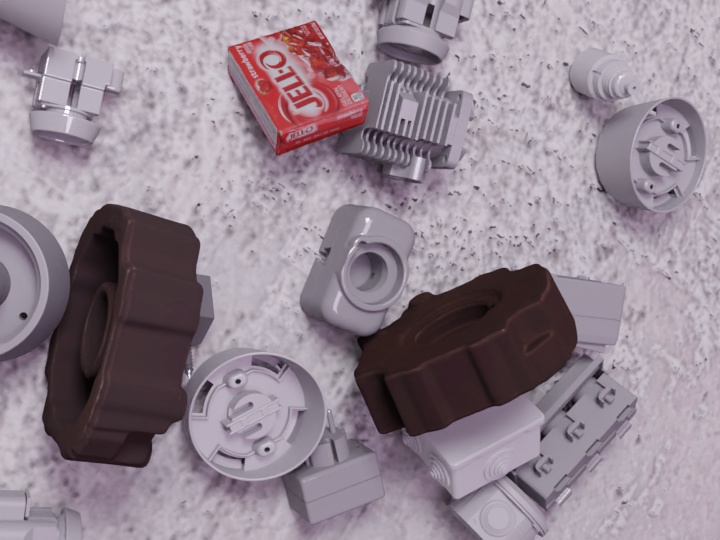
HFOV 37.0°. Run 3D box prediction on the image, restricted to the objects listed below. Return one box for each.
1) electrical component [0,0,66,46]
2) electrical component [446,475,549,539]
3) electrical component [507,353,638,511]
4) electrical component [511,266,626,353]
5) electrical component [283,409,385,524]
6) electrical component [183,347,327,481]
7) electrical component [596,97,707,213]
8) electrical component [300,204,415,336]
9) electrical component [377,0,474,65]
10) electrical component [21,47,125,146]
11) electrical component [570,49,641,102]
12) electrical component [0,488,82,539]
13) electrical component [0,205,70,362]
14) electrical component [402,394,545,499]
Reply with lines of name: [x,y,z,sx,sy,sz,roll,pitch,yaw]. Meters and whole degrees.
electrical component: [-0.211,-0.203,0.694,0.064,0.099,0.099,19,88,-18]
electrical component: [0.114,0.203,0.896,0.051,0.080,0.080,-44,111,-8]
electrical component: [0.177,0.140,0.918,0.121,0.063,0.078,-44,152,-13]
electrical component: [0.166,0.033,0.908,0.096,0.062,0.061,7,93,-25]
electrical component: [-0.025,0.148,0.844,0.066,0.047,0.076,-17,102,-22]
electrical component: [-0.082,0.106,0.804,0.099,0.064,0.099,-3,97,-24]
electrical component: [0.256,-0.099,0.932,0.099,0.064,0.099,-3,97,-23]
electrical component: [0.000,0.000,0.832,0.054,0.059,0.095,24,86,-25]
electrical component: [0.045,-0.194,0.831,0.078,0.058,0.057,15,87,-25]
electrical component: [-0.199,-0.117,0.737,0.066,0.048,0.055,12,84,-24]
electrical component: [0.208,-0.160,0.900,0.040,0.078,0.040,-8,113,-18]
electrical component: [-0.228,0.195,0.754,0.057,0.058,0.078,7,93,-22]
electrical component: [-0.250,0.009,0.702,0.108,0.060,0.108,0,90,-5]
electrical component: [0.088,0.126,0.865,0.100,0.099,0.048,-24,133,-18]
